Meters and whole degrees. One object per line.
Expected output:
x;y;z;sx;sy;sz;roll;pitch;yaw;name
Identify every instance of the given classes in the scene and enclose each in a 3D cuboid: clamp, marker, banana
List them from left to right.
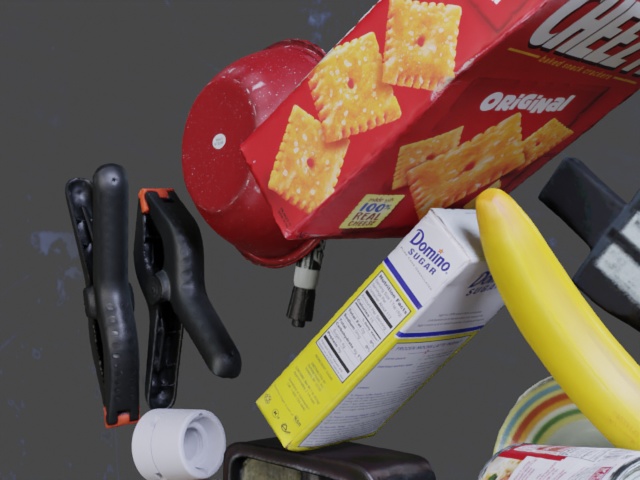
-0.170;0.041;0.847;0.165;0.036;0.210;-163;67;-68;clamp
-0.115;0.046;0.815;0.120;0.039;0.171;-38;59;39;clamp
-0.005;0.001;0.734;0.020;0.020;0.121;15;98;40;marker
0.143;0.058;0.543;0.198;0.037;0.070;49;152;18;banana

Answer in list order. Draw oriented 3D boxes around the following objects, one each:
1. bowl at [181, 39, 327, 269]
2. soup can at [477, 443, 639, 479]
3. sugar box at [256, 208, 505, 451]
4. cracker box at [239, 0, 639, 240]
-0.048;-0.062;0.733;0.162;0.055;0.162;-7;81;50;bowl
0.131;0.137;0.527;0.102;0.068;0.068;164;103;-64;soup can
0.048;0.055;0.638;0.176;0.093;0.048;-52;60;26;sugar box
0.087;-0.083;0.562;0.214;0.163;0.072;-41;65;33;cracker box
